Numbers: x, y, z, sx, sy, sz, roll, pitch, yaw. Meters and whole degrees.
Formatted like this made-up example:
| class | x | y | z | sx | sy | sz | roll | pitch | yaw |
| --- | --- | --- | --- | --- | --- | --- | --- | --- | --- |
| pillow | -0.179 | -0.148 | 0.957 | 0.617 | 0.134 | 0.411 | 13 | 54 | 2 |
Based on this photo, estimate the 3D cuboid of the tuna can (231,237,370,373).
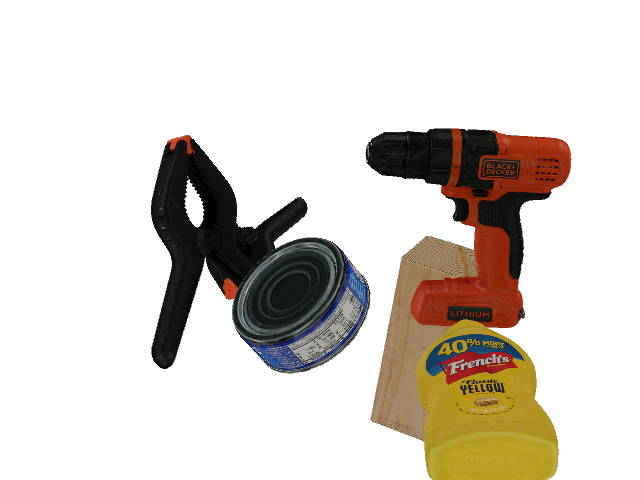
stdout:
| class | x | y | z | sx | sy | sz | roll | pitch | yaw |
| --- | --- | --- | --- | --- | --- | --- | --- | --- | --- |
| tuna can | -0.014 | 0.040 | 0.680 | 0.086 | 0.086 | 0.033 | 0 | -38 | 39 |

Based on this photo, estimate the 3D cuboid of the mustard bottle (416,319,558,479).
| class | x | y | z | sx | sy | sz | roll | pitch | yaw |
| --- | --- | --- | --- | --- | --- | --- | --- | --- | --- |
| mustard bottle | 0.126 | 0.119 | 0.851 | 0.096 | 0.058 | 0.191 | -5 | 26 | 3 |

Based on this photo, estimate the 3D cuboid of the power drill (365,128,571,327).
| class | x | y | z | sx | sy | sz | roll | pitch | yaw |
| --- | --- | --- | --- | --- | --- | --- | --- | --- | --- |
| power drill | 0.128 | -0.013 | 0.986 | 0.184 | 0.188 | 0.057 | 3 | 26 | 0 |

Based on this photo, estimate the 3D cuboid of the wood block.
| class | x | y | z | sx | sy | sz | roll | pitch | yaw |
| --- | --- | --- | --- | --- | --- | --- | --- | --- | --- |
| wood block | 0.129 | 0.113 | 1.208 | 0.090 | 0.206 | 0.090 | 18 | 23 | 20 |

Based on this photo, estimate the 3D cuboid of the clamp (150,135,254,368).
| class | x | y | z | sx | sy | sz | roll | pitch | yaw |
| --- | --- | --- | --- | --- | --- | --- | --- | --- | --- |
| clamp | -0.104 | 0.005 | 1.016 | 0.036 | 0.210 | 0.164 | -7 | 0 | 44 |

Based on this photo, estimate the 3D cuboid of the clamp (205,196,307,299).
| class | x | y | z | sx | sy | sz | roll | pitch | yaw |
| --- | --- | --- | --- | --- | --- | --- | --- | --- | --- |
| clamp | -0.076 | 0.000 | 1.221 | 0.120 | 0.039 | 0.171 | -6 | 42 | 5 |
